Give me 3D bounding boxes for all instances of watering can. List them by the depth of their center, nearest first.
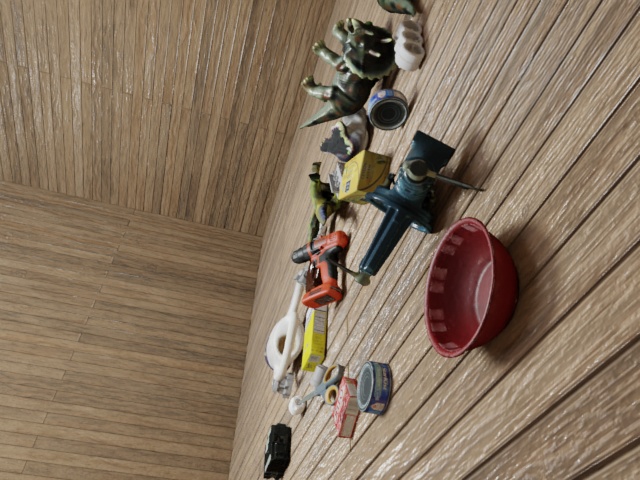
[{"bbox_3d":[-0.099,0.283,1.641,0.104,0.355,0.220,16,-30,-8],"label":"watering can"}]

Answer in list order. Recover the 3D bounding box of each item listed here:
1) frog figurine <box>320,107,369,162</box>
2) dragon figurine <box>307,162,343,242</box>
[{"bbox_3d":[0.093,-0.290,1.406,0.124,0.134,0.162,33,47,19],"label":"frog figurine"},{"bbox_3d":[0.005,-0.076,1.502,0.122,0.237,0.420,13,34,1],"label":"dragon figurine"}]
